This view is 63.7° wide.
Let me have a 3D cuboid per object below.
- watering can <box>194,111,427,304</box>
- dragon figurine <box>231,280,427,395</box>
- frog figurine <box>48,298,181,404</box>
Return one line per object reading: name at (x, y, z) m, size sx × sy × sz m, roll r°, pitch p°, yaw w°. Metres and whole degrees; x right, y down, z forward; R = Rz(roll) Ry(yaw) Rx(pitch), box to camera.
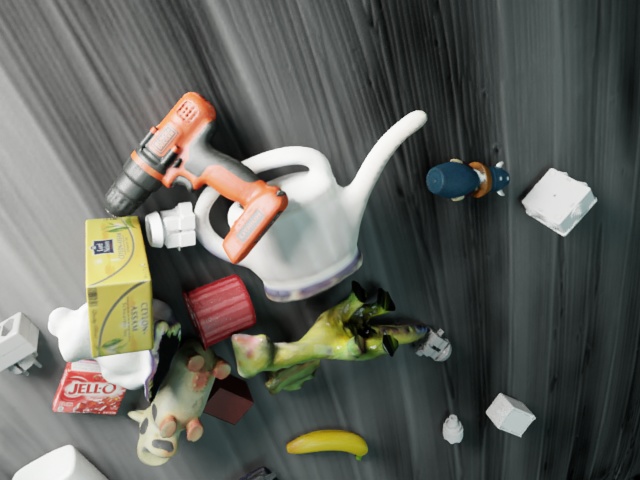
watering can at (0.002, -0.036, 0.716) m, size 0.347 × 0.106 × 0.220 m, roll -19°, pitch 122°, yaw 5°
dragon figurine at (0.015, 0.185, 0.860) m, size 0.240 × 0.124 × 0.406 m, roll -34°, pitch 149°, yaw 21°
frog figurine at (-0.280, 0.133, 0.704) m, size 0.159 × 0.125 × 0.134 m, roll 14°, pitch 122°, yaw 7°
